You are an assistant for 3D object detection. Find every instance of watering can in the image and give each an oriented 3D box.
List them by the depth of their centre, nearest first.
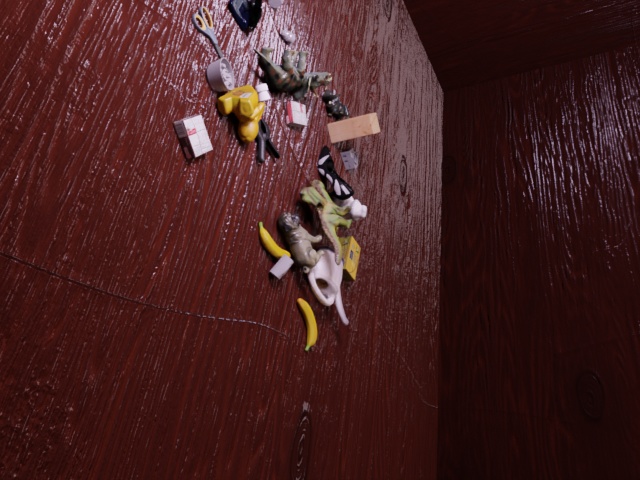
[{"bbox_3d":[0.042,0.166,2.016,0.341,0.103,0.230,55,37,-39],"label":"watering can"}]

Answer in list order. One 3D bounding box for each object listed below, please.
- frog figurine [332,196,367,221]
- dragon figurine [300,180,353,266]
[{"bbox_3d":[0.127,-0.145,2.202,0.125,0.159,0.135,-48,125,-57],"label":"frog figurine"},{"bbox_3d":[0.006,-0.098,1.952,0.240,0.120,0.420,39,27,-21],"label":"dragon figurine"}]
